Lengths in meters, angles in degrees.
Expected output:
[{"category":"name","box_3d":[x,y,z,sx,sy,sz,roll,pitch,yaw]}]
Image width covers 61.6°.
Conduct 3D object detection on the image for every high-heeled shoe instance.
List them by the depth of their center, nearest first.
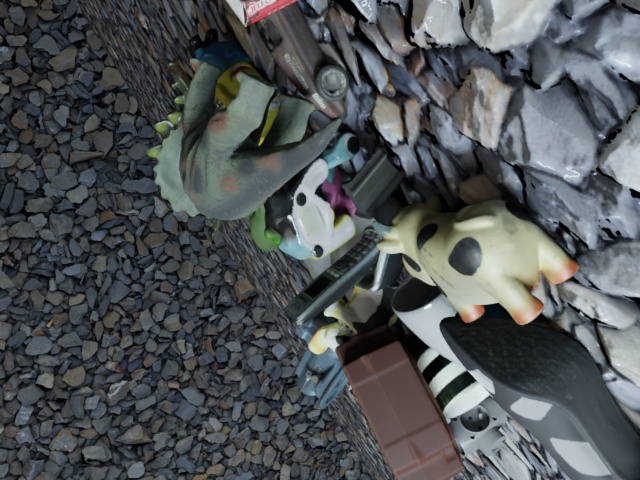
[{"category":"high-heeled shoe","box_3d":[0.216,0.169,0.496,0.249,0.086,0.145,31,143,35]}]

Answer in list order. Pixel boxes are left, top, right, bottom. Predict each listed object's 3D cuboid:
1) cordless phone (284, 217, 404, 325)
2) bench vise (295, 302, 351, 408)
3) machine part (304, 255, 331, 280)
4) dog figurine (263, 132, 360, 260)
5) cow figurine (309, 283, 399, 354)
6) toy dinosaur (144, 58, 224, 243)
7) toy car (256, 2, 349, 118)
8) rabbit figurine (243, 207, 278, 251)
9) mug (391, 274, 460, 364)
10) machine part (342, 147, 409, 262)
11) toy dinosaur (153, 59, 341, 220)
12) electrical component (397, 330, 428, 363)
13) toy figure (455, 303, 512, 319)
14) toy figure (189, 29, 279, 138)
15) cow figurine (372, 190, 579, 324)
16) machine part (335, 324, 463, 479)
[{"category":"cordless phone","box_3d":[0.023,0.038,0.690,0.088,0.184,0.147,58,166,-22]},{"category":"bench vise","box_3d":[0.059,0.219,0.921,0.241,0.129,0.223,37,115,17]},{"category":"machine part","box_3d":[-0.002,-0.003,0.904,0.079,0.079,0.242,40,158,50]},{"category":"dog figurine","box_3d":[-0.035,-0.059,0.711,0.219,0.191,0.108,3,133,54]},{"category":"cow figurine","box_3d":[0.057,0.121,0.818,0.098,0.167,0.068,37,-164,13]},{"category":"toy dinosaur","box_3d":[-0.249,-0.166,1.132,0.105,0.198,0.470,50,163,37]},{"category":"toy car","box_3d":[-0.034,-0.223,0.590,0.202,0.053,0.089,62,163,-14]},{"category":"rabbit figurine","box_3d":[-0.105,-0.068,1.037,0.170,0.121,0.159,67,149,25]},{"category":"mug","box_3d":[0.139,0.091,0.632,0.107,0.081,0.110,52,163,-16]},{"category":"machine part","box_3d":[0.080,-0.030,0.595,0.039,0.084,0.138,-3,131,47]},{"category":"toy dinosaur","box_3d":[-0.102,-0.088,0.600,0.192,0.131,0.405,-70,24,13]},{"category":"electrical component","box_3d":[0.166,0.205,0.832,0.114,0.058,0.134,57,166,-11]},{"category":"toy figure","box_3d":[0.201,0.128,0.549,0.154,0.058,0.064,52,172,0]},{"category":"toy figure","box_3d":[-0.125,-0.234,0.811,0.180,0.082,0.089,49,175,15]},{"category":"cow figurine","box_3d":[0.123,0.008,0.494,0.127,0.085,0.195,51,168,-2]},{"category":"machine part","box_3d":[0.103,0.222,0.709,0.201,0.087,0.201,63,179,23]}]
